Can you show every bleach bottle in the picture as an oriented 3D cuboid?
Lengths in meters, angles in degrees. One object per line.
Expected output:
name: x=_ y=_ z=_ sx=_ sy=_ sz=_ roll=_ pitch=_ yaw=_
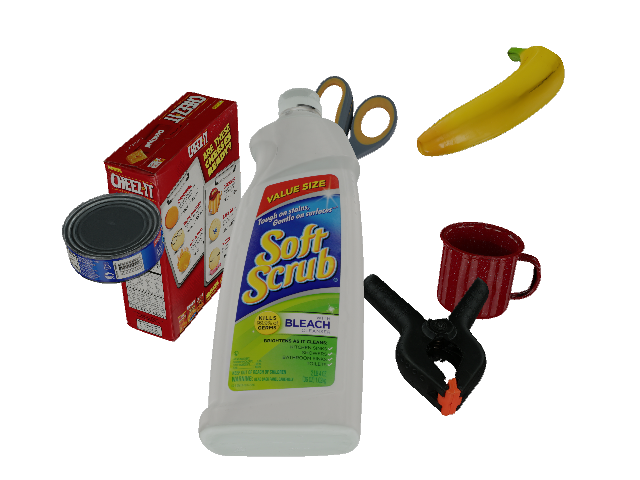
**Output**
bleach bottle: x=-0.023 y=0.012 z=0.704 sx=0.102 sy=0.251 sz=0.068 roll=-1 pitch=-26 yaw=1

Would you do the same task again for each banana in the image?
banana: x=0.148 y=-0.114 z=0.849 sx=0.070 sy=0.037 sz=0.197 roll=-12 pitch=20 yaw=40

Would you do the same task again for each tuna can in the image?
tuna can: x=-0.180 y=-0.002 z=0.933 sx=0.086 sy=0.034 sz=0.086 roll=-2 pitch=42 yaw=1

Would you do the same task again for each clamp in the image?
clamp: x=0.113 y=0.085 z=0.958 sx=0.120 sy=0.039 sz=0.171 roll=-8 pitch=40 yaw=-9

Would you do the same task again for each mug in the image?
mug: x=0.187 y=0.036 z=1.191 sx=0.117 sy=0.081 sz=0.093 roll=6 pitch=25 yaw=2

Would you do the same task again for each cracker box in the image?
cracker box: x=-0.151 y=-0.027 z=1.142 sx=0.072 sy=0.214 sz=0.164 roll=15 pitch=38 yaw=20

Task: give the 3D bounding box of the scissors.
scissors: x=0.027 y=-0.064 z=1.044 sx=0.096 sy=0.202 sz=0.016 roll=0 pitch=-13 yaw=4
